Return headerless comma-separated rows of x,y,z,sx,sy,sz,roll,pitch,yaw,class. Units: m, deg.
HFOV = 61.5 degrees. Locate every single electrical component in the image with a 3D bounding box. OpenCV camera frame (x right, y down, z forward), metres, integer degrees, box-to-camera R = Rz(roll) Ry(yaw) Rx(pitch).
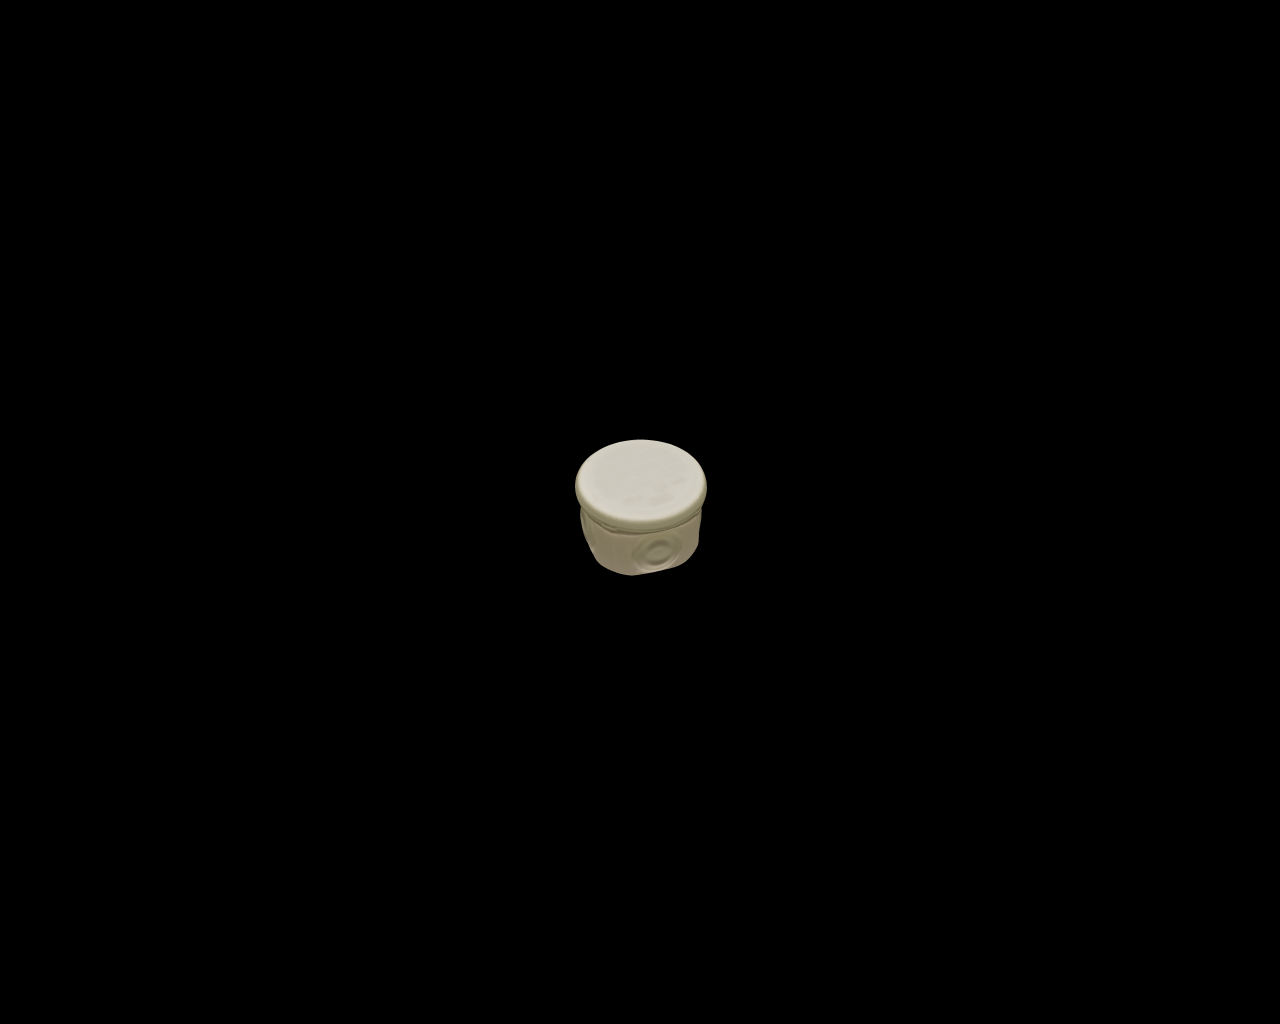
0.001,-0.003,0.650,0.080,0.050,0.080,0,42,0,electrical component
